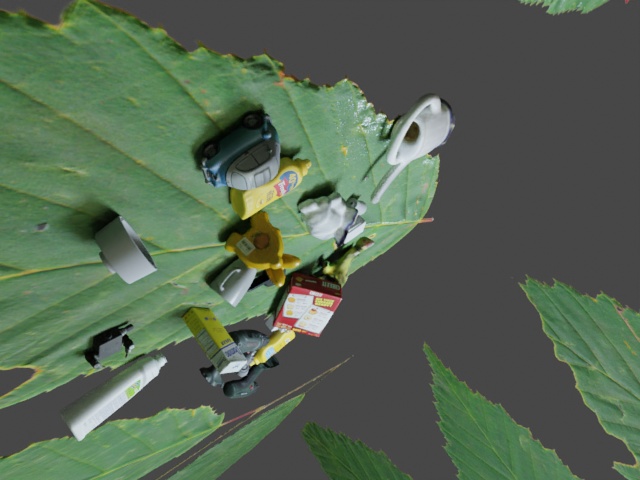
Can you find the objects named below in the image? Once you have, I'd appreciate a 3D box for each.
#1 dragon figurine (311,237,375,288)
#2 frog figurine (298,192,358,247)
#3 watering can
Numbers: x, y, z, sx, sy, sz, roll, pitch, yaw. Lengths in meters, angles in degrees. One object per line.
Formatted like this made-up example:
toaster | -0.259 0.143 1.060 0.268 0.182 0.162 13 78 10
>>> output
dragon figurine | 0.062 0.124 1.793 0.246 0.123 0.402 -36 168 -45
frog figurine | 0.004 -0.068 1.347 0.158 0.126 0.135 20 129 -27
watering can | 0.250 -0.258 1.407 0.227 0.105 0.339 -28 152 -39
